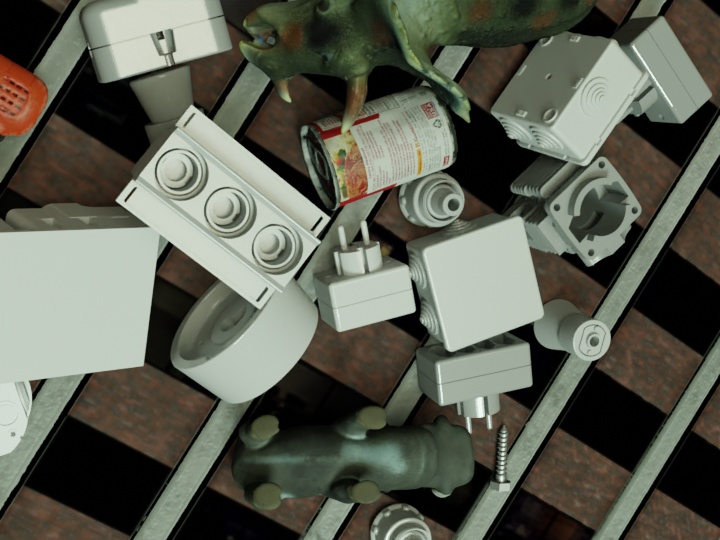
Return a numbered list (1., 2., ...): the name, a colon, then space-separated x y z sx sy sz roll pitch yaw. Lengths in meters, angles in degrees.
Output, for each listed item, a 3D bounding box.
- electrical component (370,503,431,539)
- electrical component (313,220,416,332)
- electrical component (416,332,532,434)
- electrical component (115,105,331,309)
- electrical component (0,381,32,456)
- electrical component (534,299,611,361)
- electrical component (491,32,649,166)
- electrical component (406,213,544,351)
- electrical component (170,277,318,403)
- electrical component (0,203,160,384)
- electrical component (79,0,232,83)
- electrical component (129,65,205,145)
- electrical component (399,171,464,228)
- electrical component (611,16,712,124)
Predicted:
1. electrical component: 0.039 0.224 0.885 0.048 0.062 0.048 -3 101 -18
2. electrical component: 0.000 0.000 0.839 0.066 0.047 0.076 -14 104 -16
3. electrical component: 0.096 0.098 0.889 0.083 0.047 0.075 -10 103 -17
4. electrical component: -0.093 -0.043 0.727 0.121 0.063 0.078 39 86 -20
5. electrical component: -0.275 0.097 0.764 0.080 0.051 0.080 -3 101 -18
6. electrical component: 0.180 0.052 0.899 0.044 0.065 0.044 -3 101 -18
7. electrical component: 0.161 -0.138 0.842 0.048 0.100 0.099 37 87 -33
8. electrical component: 0.091 0.007 0.870 0.100 0.048 0.099 -19 105 -14
9. electrical component: -0.080 0.048 0.793 0.108 0.108 0.060 -47 116 -6
10. electrical component: -0.237 0.015 0.723 0.186 0.060 0.105 -4 112 -40
11. electrical component: -0.145 -0.172 0.756 0.095 0.054 0.059 -18 105 -15
12. electrical component: -0.136 -0.115 0.775 0.045 0.045 0.055 -20 106 -14
13. electrical component: 0.061 -0.055 0.842 0.048 0.062 0.048 -3 101 -18
14. electrical component: 0.232 -0.153 0.889 0.076 0.047 0.083 -42 109 -7
